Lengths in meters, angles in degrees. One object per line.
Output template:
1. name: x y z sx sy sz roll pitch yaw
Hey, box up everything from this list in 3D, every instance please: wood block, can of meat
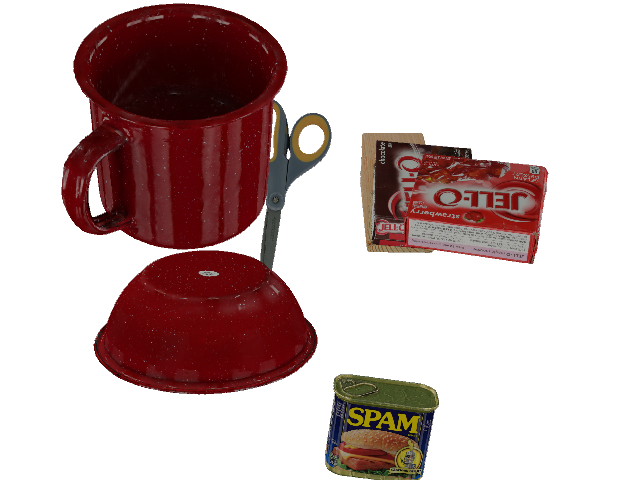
1. wood block: 0.105 -0.070 1.469 0.091 0.090 0.206 1 28 -1
2. can of meat: 0.057 0.183 1.036 0.102 0.084 0.057 8 16 -2

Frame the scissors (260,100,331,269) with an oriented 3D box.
1. scissors: -0.028 -0.050 1.102 0.096 0.202 0.016 -7 -9 -7

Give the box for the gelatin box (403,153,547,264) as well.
1. gelatin box: 0.107 -0.024 0.729 0.089 0.030 0.073 8 43 12

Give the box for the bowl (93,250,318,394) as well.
1. bowl: -0.081 0.048 0.766 0.162 0.055 0.162 1 21 -1

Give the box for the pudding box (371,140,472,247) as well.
1. pudding box: 0.091 -0.040 0.954 0.090 0.039 0.113 6 40 -2

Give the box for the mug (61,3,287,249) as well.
1. mug: -0.071 -0.044 0.488 0.093 0.081 0.117 28 49 21
